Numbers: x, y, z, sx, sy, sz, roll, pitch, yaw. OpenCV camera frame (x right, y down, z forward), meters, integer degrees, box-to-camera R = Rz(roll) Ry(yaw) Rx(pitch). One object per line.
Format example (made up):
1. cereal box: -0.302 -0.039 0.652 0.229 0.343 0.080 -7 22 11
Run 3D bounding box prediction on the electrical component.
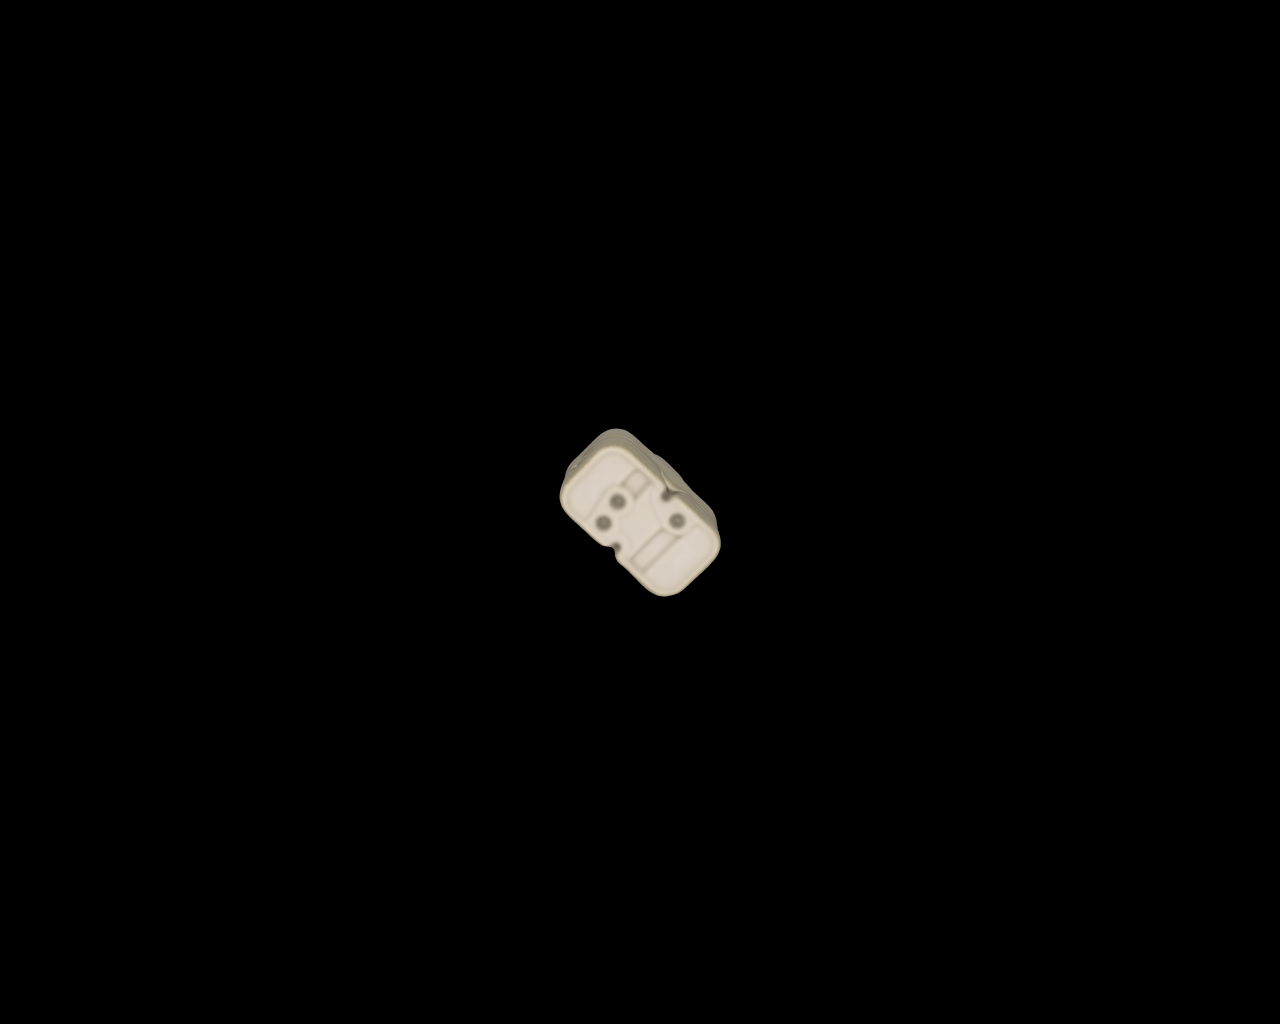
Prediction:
1. electrical component: 0.001 -0.003 0.650 0.095 0.053 0.059 43 12 -11
